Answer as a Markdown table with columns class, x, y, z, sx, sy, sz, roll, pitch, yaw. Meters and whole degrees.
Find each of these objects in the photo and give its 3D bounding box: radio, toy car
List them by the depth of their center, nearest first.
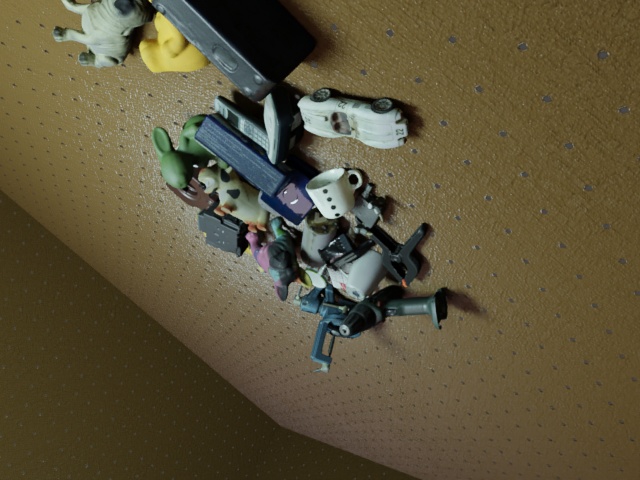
| class | x | y | z | sx | sy | sz | roll | pitch | yaw |
| --- | --- | --- | --- | --- | --- | --- | --- | --- | --- |
| radio | -0.130 | -0.330 | 0.816 | 0.229 | 0.131 | 0.073 | 41 | 150 | -15 |
| toy car | 0.055 | -0.202 | 0.905 | 0.202 | 0.056 | 0.073 | 18 | 149 | 28 |

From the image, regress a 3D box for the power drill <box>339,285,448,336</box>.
| class | x | y | z | sx | sy | sz | roll | pitch | yaw |
| --- | --- | --- | --- | --- | --- | --- | --- | --- | --- |
| power drill | 0.177 | 0.166 | 1.223 | 0.207 | 0.232 | 0.086 | -12 | 98 | 30 |

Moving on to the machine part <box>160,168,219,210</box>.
| class | x | y | z | sx | sy | sz | roll | pitch | yaw |
| --- | --- | --- | --- | --- | --- | --- | --- | --- | --- |
| machine part | -0.335 | -0.149 | 1.405 | 0.179 | 0.056 | 0.179 | 26 | 152 | 15 |

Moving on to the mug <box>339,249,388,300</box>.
| class | x | y | z | sx | sy | sz | roll | pitch | yaw |
| --- | --- | --- | --- | --- | --- | --- | --- | --- | --- |
| mug | 0.095 | 0.079 | 1.259 | 0.110 | 0.107 | 0.080 | 26 | 150 | 9 |

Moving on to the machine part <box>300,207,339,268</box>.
| class | x | y | z | sx | sy | sz | roll | pitch | yaw |
| --- | --- | --- | --- | --- | --- | --- | --- | --- | --- |
| machine part | -0.003 | -0.004 | 1.263 | 0.079 | 0.079 | 0.243 | 28 | 152 | 11 |

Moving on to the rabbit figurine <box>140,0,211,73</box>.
| class | x | y | z | sx | sy | sz | roll | pitch | yaw |
| --- | --- | --- | --- | --- | --- | --- | --- | --- | --- |
| rabbit figurine | -0.233 | -0.365 | 0.882 | 0.163 | 0.122 | 0.173 | 16 | 148 | 20 |

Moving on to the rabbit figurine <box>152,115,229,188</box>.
| class | x | y | z | sx | sy | sz | roll | pitch | yaw |
| --- | --- | --- | --- | --- | --- | --- | --- | --- | --- |
| rabbit figurine | -0.289 | -0.193 | 1.162 | 0.159 | 0.170 | 0.121 | 26 | 151 | 12 |

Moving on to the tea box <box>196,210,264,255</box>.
| class | x | y | z | sx | sy | sz | roll | pitch | yaw |
| --- | --- | --- | --- | --- | --- | --- | --- | --- | --- |
| tea box | -0.246 | -0.035 | 1.478 | 0.170 | 0.068 | 0.098 | 22 | 150 | 19 |

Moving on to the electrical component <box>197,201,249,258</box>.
| class | x | y | z | sx | sy | sz | roll | pitch | yaw |
| --- | --- | --- | --- | --- | --- | --- | --- | --- | --- |
| electrical component | -0.247 | -0.030 | 1.370 | 0.134 | 0.058 | 0.114 | 22 | 135 | 15 |

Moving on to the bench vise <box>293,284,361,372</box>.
| class | x | y | z | sx | sy | sz | roll | pitch | yaw |
| --- | --- | --- | --- | --- | --- | --- | --- | --- | --- |
| bench vise | 0.018 | 0.239 | 1.476 | 0.224 | 0.240 | 0.129 | 21 | 151 | -10 |

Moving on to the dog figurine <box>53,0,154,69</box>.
| class | x | y | z | sx | sy | sz | roll | pitch | yaw |
| --- | --- | --- | --- | --- | --- | --- | --- | --- | --- |
| dog figurine | -0.376 | -0.398 | 1.023 | 0.191 | 0.121 | 0.172 | 1 | 176 | 20 |

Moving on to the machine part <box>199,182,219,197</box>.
| class | x | y | z | sx | sy | sz | roll | pitch | yaw |
| --- | --- | --- | --- | --- | --- | --- | --- | --- | --- |
| machine part | -0.230 | -0.120 | 1.332 | 0.138 | 0.084 | 0.039 | 35 | 128 | -22 |

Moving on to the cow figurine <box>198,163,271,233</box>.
| class | x | y | z | sx | sy | sz | roll | pitch | yaw |
| --- | --- | --- | --- | --- | --- | --- | --- | --- | --- |
| cow figurine | -0.197 | -0.113 | 1.270 | 0.195 | 0.127 | 0.085 | 30 | 156 | -24 |

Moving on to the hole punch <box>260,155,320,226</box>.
| class | x | y | z | sx | sy | sz | roll | pitch | yaw |
| --- | --- | --- | --- | --- | --- | --- | --- | --- | --- |
| hole punch | -0.054 | -0.106 | 1.145 | 0.142 | 0.092 | 0.115 | 39 | 149 | -1 |

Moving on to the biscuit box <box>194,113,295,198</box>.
| class | x | y | z | sx | sy | sz | roll | pitch | yaw |
| --- | --- | --- | --- | --- | --- | --- | --- | --- | --- |
| biscuit box | -0.150 | -0.170 | 1.079 | 0.203 | 0.059 | 0.063 | 39 | 113 | 0 |

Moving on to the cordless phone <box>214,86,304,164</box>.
| class | x | y | z | sx | sy | sz | roll | pitch | yaw |
| --- | --- | --- | --- | --- | --- | --- | --- | --- | --- |
| cordless phone | -0.121 | -0.242 | 1.006 | 0.184 | 0.089 | 0.146 | 33 | 153 | 9 |

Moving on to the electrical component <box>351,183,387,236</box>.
| class | x | y | z | sx | sy | sz | roll | pitch | yaw |
| --- | --- | --- | --- | --- | --- | --- | --- | --- | --- |
| electrical component | 0.097 | -0.056 | 1.082 | 0.078 | 0.045 | 0.102 | 45 | 142 | 7 |

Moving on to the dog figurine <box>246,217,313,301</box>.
| class | x | y | z | sx | sy | sz | roll | pitch | yaw |
| --- | --- | --- | --- | --- | --- | --- | --- | --- | --- |
| dog figurine | -0.095 | 0.065 | 1.328 | 0.191 | 0.108 | 0.219 | 78 | 165 | -52 |

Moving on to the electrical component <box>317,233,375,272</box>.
| class | x | y | z | sx | sy | sz | roll | pitch | yaw |
| --- | --- | --- | --- | --- | --- | --- | --- | --- | --- |
| electrical component | 0.062 | 0.019 | 1.224 | 0.048 | 0.119 | 0.074 | 61 | -167 | 24 |
